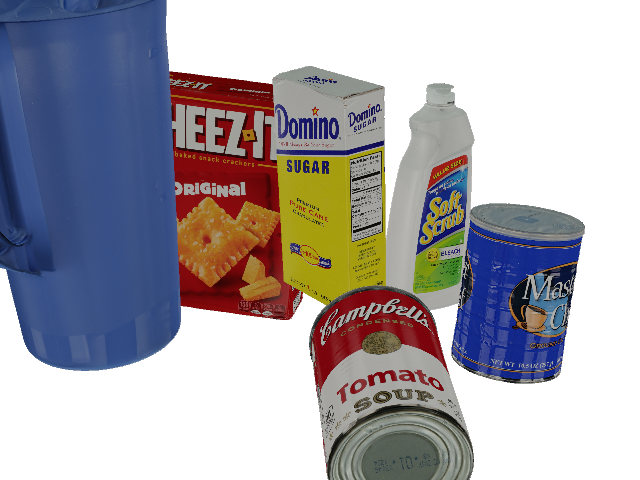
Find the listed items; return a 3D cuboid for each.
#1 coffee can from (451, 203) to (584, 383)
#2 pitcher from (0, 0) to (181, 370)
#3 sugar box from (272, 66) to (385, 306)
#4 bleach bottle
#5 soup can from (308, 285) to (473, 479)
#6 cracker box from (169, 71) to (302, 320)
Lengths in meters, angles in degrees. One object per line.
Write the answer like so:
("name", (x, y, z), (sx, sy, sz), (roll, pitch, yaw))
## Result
("coffee can", (0.179, 0.046, 0.977), (0.103, 0.140, 0.103), (5, 16, -2))
("pitcher", (-0.160, -0.039, 0.682), (0.149, 0.243, 0.145), (-10, 24, -15))
("sugar box", (0.007, -0.038, 0.821), (0.048, 0.176, 0.093), (-21, 28, -32))
("bleach bottle", (0.120, -0.048, 1.194), (0.102, 0.251, 0.068), (-9, 22, -26))
("soup can", (0.031, 0.077, 0.516), (0.068, 0.068, 0.102), (0, 29, -5))
("cracker box", (-0.094, -0.040, 1.000), (0.164, 0.214, 0.072), (8, 22, 8))
